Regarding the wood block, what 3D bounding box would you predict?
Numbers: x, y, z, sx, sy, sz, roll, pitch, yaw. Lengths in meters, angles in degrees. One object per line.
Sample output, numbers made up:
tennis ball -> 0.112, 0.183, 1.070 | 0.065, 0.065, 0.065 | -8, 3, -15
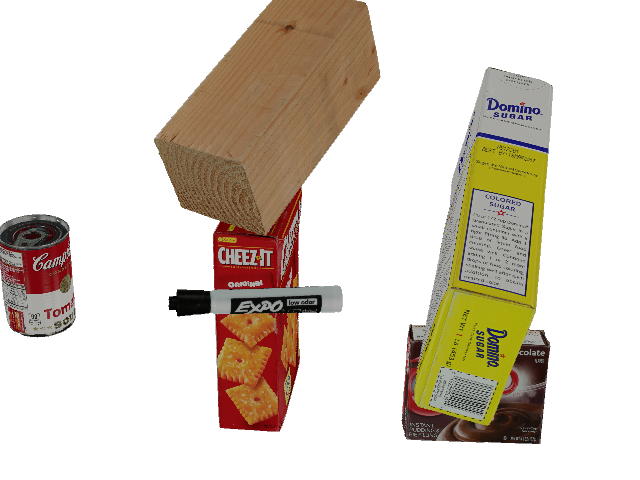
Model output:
wood block -> -0.039, -0.116, 0.919 | 0.091, 0.205, 0.090 | 18, -33, 26

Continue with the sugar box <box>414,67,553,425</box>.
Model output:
sugar box -> 0.088, -0.002, 0.560 | 0.048, 0.093, 0.176 | 15, 46, 4

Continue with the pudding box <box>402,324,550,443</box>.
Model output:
pudding box -> 0.125, 0.116, 0.867 | 0.113, 0.090, 0.039 | 1, 21, 0

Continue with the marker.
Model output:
marker -> -0.045, 0.042, 0.745 | 0.121, 0.020, 0.020 | -1, 0, -11

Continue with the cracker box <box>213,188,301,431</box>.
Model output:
cracker box -> -0.060, 0.062, 1.095 | 0.072, 0.214, 0.164 | 4, 23, 5

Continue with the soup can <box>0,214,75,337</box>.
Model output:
soup can -> -0.277, 0.035, 1.043 | 0.068, 0.102, 0.068 | 2, 28, -1
